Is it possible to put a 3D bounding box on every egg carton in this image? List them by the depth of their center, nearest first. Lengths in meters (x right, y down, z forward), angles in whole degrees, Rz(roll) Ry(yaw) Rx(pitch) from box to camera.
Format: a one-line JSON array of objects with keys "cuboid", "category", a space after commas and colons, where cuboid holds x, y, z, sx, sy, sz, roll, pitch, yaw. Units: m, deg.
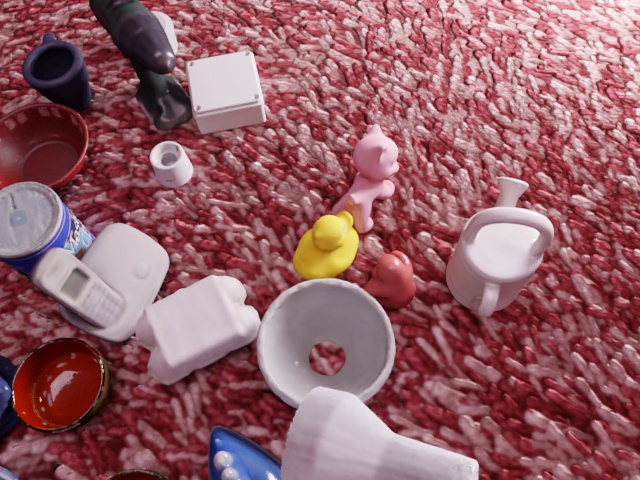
[{"cuboid": [-0.156, 0.112, 0.733, 0.150, 0.069, 0.107, -28, 67, -11], "category": "egg carton"}]

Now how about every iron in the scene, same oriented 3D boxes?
[{"cuboid": [-0.061, 0.299, 0.601, 0.119, 0.141, 0.258, -33, 68, -13], "category": "iron"}]

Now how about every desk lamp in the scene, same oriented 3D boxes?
[{"cuboid": [0.071, 0.239, 0.585, 0.203, 0.214, 0.118, 14, 66, 9], "category": "desk lamp"}]

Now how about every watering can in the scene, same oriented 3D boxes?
[{"cuboid": [0.218, 0.004, 0.703, 0.101, 0.194, 0.173, -6, 64, 0], "category": "watering can"}]

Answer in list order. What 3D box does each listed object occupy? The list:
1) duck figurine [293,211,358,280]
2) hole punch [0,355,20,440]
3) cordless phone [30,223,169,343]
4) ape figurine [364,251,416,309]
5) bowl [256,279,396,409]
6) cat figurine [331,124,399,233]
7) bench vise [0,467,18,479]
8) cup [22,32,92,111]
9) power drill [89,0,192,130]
[{"cuboid": [0.007, 0.003, 0.770, 0.105, 0.086, 0.077, -41, 70, -16], "category": "duck figurine"}, {"cuboid": [-0.418, 0.193, 0.691, 0.108, 0.091, 0.101, 36, 71, 17], "category": "hole punch"}, {"cuboid": [-0.271, 0.035, 0.709, 0.094, 0.185, 0.148, 16, 66, 10], "category": "cordless phone"}, {"cuboid": [0.091, 0.047, 0.743, 0.078, 0.092, 0.076, -29, 67, -11], "category": "ape figurine"}, {"cuboid": [0.007, 0.137, 0.713, 0.167, 0.075, 0.167, -1, 65, 2], "category": "bowl"}, {"cuboid": [0.067, -0.091, 0.795, 0.067, 0.118, 0.128, 26, 68, 14], "category": "cat figurine"}, {"cuboid": [-0.398, 0.302, 0.567, 0.207, 0.220, 0.121, -25, 66, -9], "category": "bench vise"}, {"cuboid": [-0.406, -0.258, 0.904, 0.092, 0.095, 0.117, -19, 65, -7], "category": "cup"}, {"cuboid": [-0.250, -0.262, 0.837, 0.076, 0.208, 0.229, -34, 68, -13], "category": "power drill"}]
